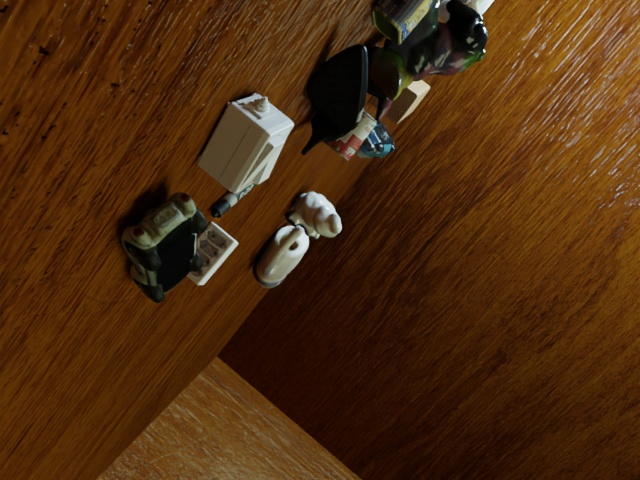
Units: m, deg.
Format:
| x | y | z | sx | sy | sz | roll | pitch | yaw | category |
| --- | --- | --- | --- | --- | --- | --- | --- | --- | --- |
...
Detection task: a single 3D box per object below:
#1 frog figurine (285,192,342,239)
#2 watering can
| x | y | z | sx | sy | sz | roll | pitch | yaw | category |
| --- | --- | --- | --- | --- | --- | --- | --- | --- | --- |
| 0.004 | -0.068 | 1.349 | 0.125 | 0.136 | 0.158 | -44 | -164 | -31 | frog figurine |
| -0.087 | 0.014 | 1.544 | 0.220 | 0.104 | 0.354 | -51 | 178 | 36 | watering can |
